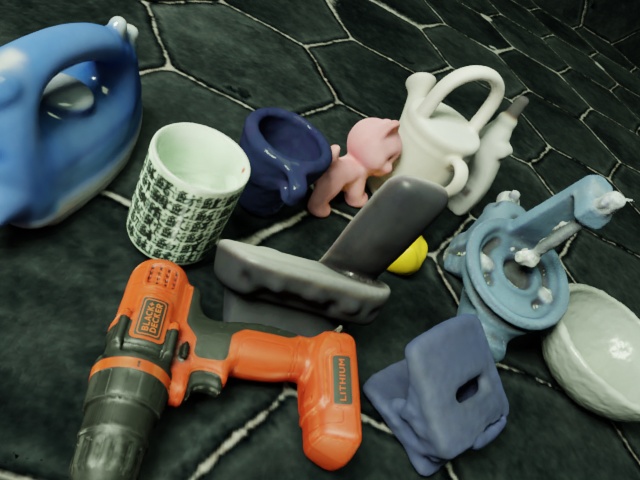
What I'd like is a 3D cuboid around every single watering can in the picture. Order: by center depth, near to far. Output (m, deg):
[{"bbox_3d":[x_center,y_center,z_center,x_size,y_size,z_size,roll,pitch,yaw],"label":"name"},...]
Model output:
[{"bbox_3d":[0.139,-0.133,0.692,0.101,0.194,0.172,-12,57,-42],"label":"watering can"}]

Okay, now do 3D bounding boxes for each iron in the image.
[{"bbox_3d":[-0.210,-0.122,0.474,0.118,0.141,0.258,32,38,-2],"label":"iron"}]

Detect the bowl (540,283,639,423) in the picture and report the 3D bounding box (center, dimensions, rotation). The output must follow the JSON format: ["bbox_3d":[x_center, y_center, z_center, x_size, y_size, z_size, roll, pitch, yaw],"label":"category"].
[{"bbox_3d":[0.303,0.134,0.629,0.168,0.074,0.167,20,41,-18],"label":"bowl"}]

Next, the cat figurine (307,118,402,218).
[{"bbox_3d":[0.042,-0.095,0.645,0.128,0.117,0.067,-20,62,-46],"label":"cat figurine"}]

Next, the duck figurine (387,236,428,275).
[{"bbox_3d":[0.099,-0.020,0.633,0.078,0.086,0.104,22,40,-15],"label":"duck figurine"}]

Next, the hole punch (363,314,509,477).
[{"bbox_3d":[0.112,0.127,0.485,0.109,0.091,0.101,-14,59,-44],"label":"hole punch"}]

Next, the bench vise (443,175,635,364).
[{"bbox_3d":[0.202,-0.006,0.585,0.122,0.219,0.207,16,42,-21],"label":"bench vise"}]

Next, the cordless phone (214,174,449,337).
[{"bbox_3d":[0.004,0.002,0.463,0.148,0.185,0.094,14,43,-24],"label":"cordless phone"}]

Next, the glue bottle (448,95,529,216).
[{"bbox_3d":[0.211,-0.114,0.742,0.078,0.173,0.037,47,40,16],"label":"glue bottle"}]

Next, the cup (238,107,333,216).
[{"bbox_3d":[-0.044,-0.060,0.565,0.092,0.095,0.117,11,44,-27],"label":"cup"}]
